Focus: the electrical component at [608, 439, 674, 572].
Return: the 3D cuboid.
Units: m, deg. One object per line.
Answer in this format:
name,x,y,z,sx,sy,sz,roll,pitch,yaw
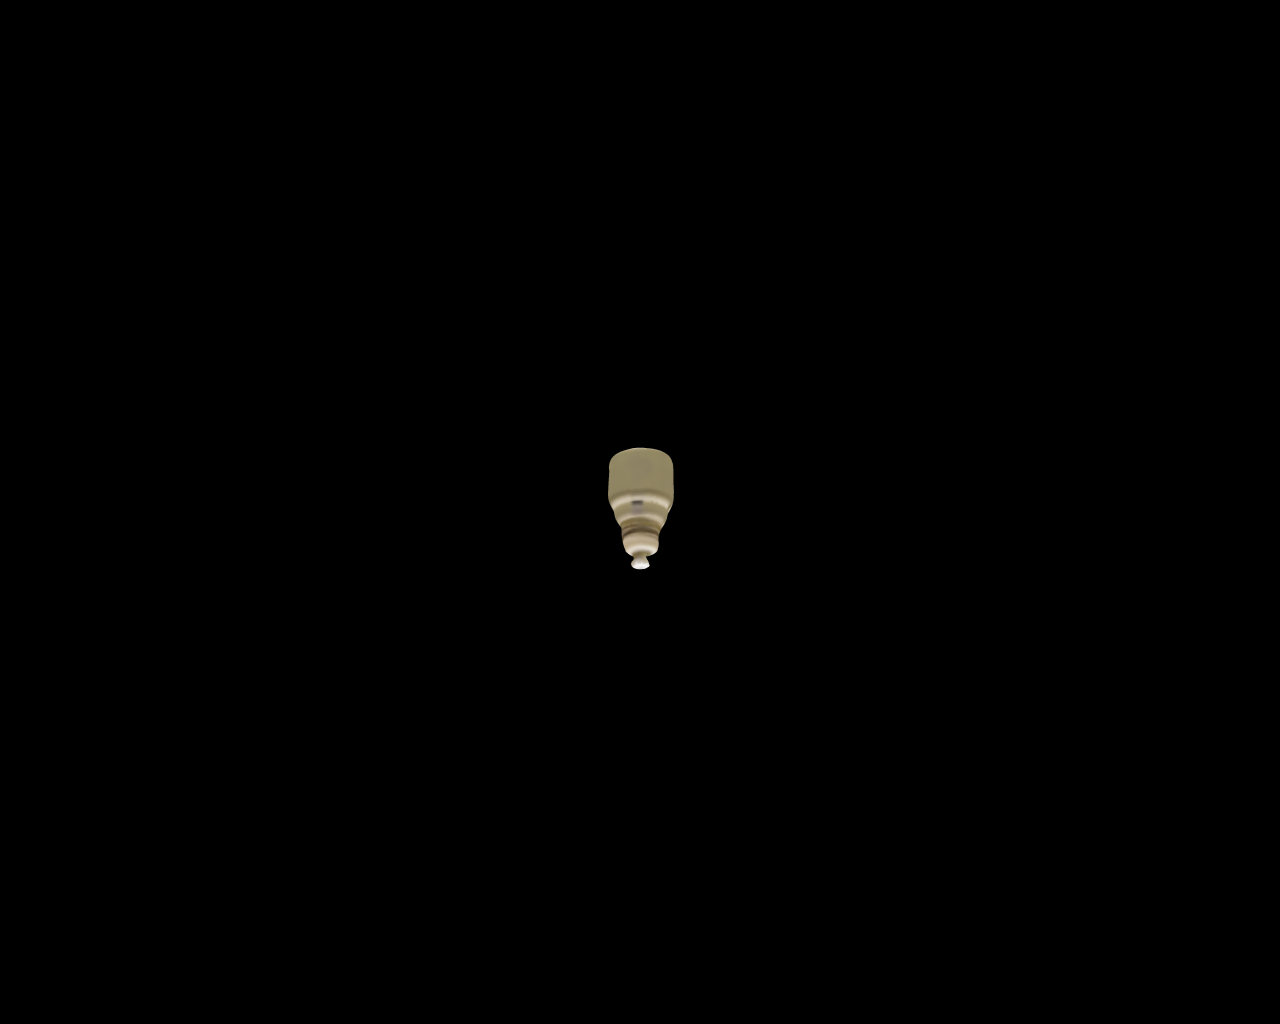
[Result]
electrical component,0.001,-0.003,0.650,0.040,0.078,0.040,0,-22,0
